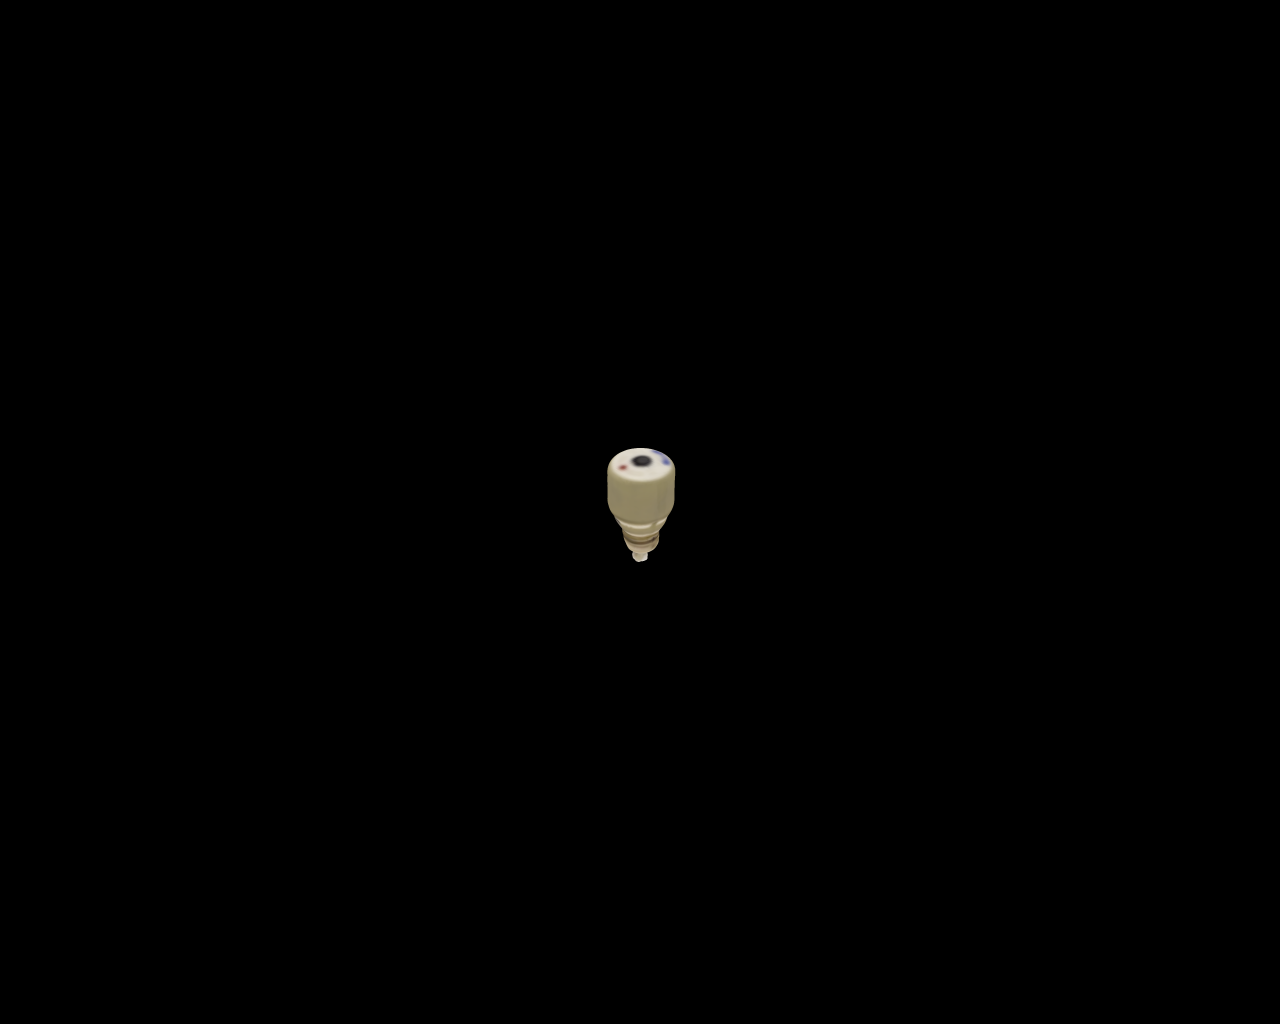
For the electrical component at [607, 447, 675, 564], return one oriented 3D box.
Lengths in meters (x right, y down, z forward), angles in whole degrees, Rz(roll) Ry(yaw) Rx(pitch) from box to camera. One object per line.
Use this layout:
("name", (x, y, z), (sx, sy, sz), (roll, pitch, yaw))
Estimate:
("electrical component", (0.001, -0.003, 0.650), (0.040, 0.078, 0.040), (0, 36, 0))
